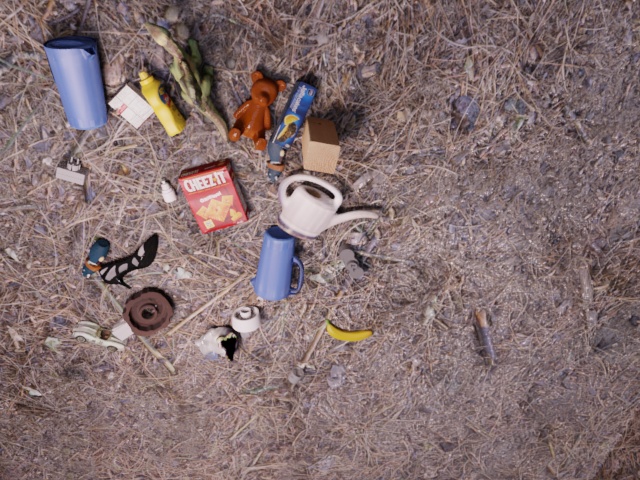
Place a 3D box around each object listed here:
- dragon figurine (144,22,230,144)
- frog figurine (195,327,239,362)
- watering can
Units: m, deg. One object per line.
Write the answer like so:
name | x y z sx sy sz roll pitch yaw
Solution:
dragon figurine | -0.346 -0.413 1.418 0.122 0.248 0.403 -26 118 7
frog figurine | -0.398 0.397 1.997 0.159 0.125 0.135 -2 140 41
watering can | 0.005 -0.086 1.714 0.346 0.106 0.221 26 117 -18
